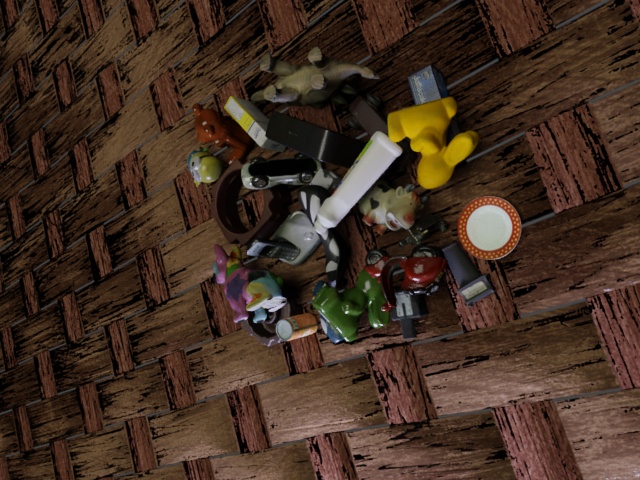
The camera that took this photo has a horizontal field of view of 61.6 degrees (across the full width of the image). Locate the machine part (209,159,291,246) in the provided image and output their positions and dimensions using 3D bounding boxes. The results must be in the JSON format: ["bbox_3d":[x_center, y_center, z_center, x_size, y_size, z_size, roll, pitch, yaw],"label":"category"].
[{"bbox_3d":[-0.187,-0.099,1.429,0.201,0.087,0.201,-44,65,26],"label":"machine part"}]

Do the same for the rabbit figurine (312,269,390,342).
[{"bbox_3d":[0.091,0.135,1.212,0.170,0.121,0.159,-42,84,-8],"label":"rabbit figurine"}]

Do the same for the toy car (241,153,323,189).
[{"bbox_3d":[-0.093,-0.169,1.328,0.202,0.056,0.073,-6,59,-5],"label":"toy car"}]

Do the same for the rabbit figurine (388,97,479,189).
[{"bbox_3d":[0.230,-0.190,1.070,0.163,0.122,0.173,-5,102,24],"label":"rabbit figurine"}]

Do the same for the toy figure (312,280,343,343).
[{"bbox_3d":[0.021,0.171,1.299,0.064,0.058,0.154,-44,67,49],"label":"toy figure"}]

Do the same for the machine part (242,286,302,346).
[{"bbox_3d":[-0.129,0.185,1.408,0.180,0.056,0.179,0,90,36],"label":"machine part"}]

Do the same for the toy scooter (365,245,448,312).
[{"bbox_3d":[0.178,0.083,1.132,0.184,0.075,0.135,-5,73,29],"label":"toy scooter"}]

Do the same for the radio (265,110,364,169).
[{"bbox_3d":[-0.014,-0.235,1.258,0.230,0.131,0.073,33,109,45],"label":"radio"}]

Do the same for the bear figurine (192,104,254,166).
[{"bbox_3d":[-0.269,-0.274,1.418,0.132,0.196,0.120,-44,70,28],"label":"bear figurine"}]

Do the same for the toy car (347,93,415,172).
[{"bbox_3d":[0.143,-0.246,1.220,0.202,0.053,0.089,51,123,19],"label":"toy car"}]

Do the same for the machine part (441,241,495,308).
[{"bbox_3d":[0.301,0.065,1.123,0.084,0.039,0.139,-44,68,35],"label":"machine part"}]

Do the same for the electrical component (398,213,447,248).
[{"bbox_3d":[0.222,-0.018,1.145,0.045,0.102,0.078,50,142,24],"label":"electrical component"}]

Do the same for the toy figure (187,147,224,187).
[{"bbox_3d":[-0.321,-0.211,1.494,0.180,0.089,0.082,-133,22,-66],"label":"toy figure"}]

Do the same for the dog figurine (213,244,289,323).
[{"bbox_3d":[-0.188,0.090,1.354,0.191,0.108,0.219,-40,64,31],"label":"dog figurine"}]

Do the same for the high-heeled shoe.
[{"bbox_3d":[-0.003,-0.004,1.273,0.145,0.086,0.248,16,109,18],"label":"high-heeled shoe"}]

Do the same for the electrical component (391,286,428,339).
[{"bbox_3d":[0.197,0.155,1.186,0.075,0.047,0.119,-18,80,33],"label":"electrical component"}]

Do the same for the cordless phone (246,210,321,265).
[{"bbox_3d":[-0.087,-0.011,1.301,0.146,0.184,0.089,-49,60,25],"label":"cordless phone"}]

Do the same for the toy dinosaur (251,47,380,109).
[{"bbox_3d":[-0.044,-0.359,1.259,0.472,0.198,0.105,9,94,42],"label":"toy dinosaur"}]

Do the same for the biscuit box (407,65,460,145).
[{"bbox_3d":[0.248,-0.265,1.142,0.063,0.059,0.202,-21,78,33],"label":"biscuit box"}]

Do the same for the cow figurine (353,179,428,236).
[{"bbox_3d":[0.149,-0.079,1.167,0.127,0.085,0.195,-51,32,10],"label":"cow figurine"}]
